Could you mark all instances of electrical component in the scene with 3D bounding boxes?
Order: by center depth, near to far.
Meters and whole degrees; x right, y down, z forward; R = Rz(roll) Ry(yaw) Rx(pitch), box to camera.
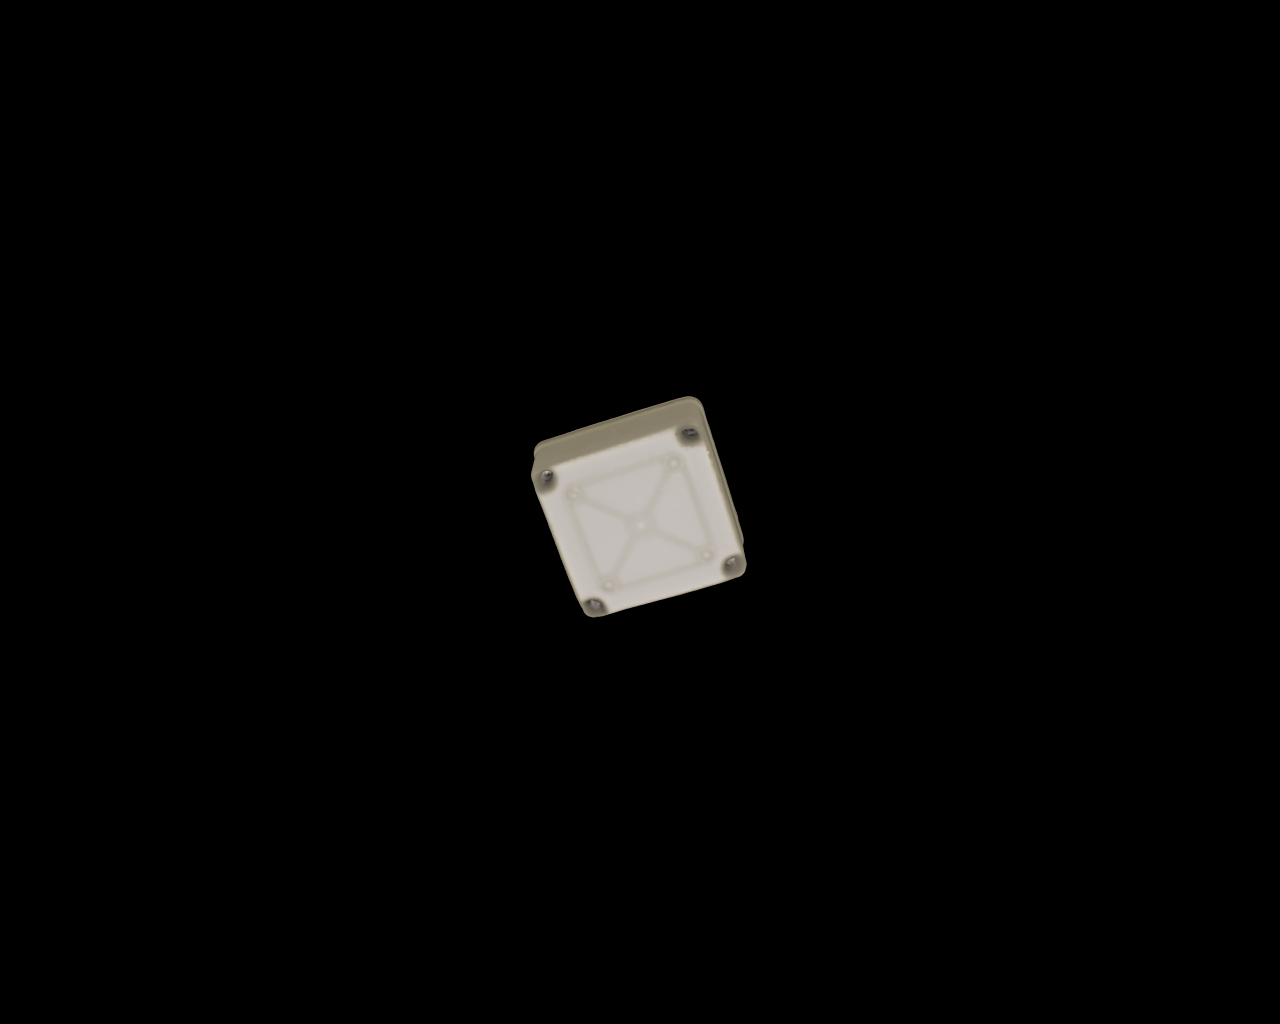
[{"bbox_3d":[0.001,-0.003,0.650,0.109,0.108,0.056,-17,22,7],"label":"electrical component"}]
